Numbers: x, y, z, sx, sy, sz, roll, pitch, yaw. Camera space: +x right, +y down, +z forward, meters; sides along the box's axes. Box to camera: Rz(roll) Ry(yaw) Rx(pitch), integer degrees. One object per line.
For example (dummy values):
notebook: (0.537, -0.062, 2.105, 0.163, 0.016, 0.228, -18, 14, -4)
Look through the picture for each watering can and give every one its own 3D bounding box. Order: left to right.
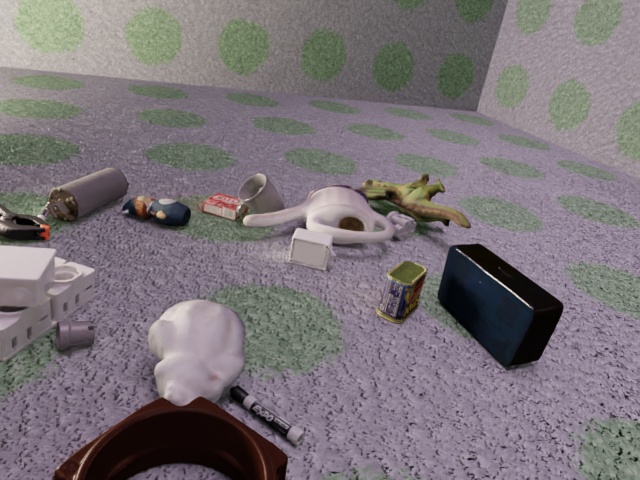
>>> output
watering can: (0.004, -0.061, 1.213, 0.347, 0.102, 0.228, 8, 24, -4)

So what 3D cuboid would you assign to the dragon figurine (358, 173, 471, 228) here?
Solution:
dragon figurine: (0.215, -0.102, 1.372, 0.243, 0.120, 0.415, 0, 16, -8)

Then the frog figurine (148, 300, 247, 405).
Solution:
frog figurine: (-0.170, 0.152, 0.687, 0.137, 0.121, 0.161, 32, 14, 1)
